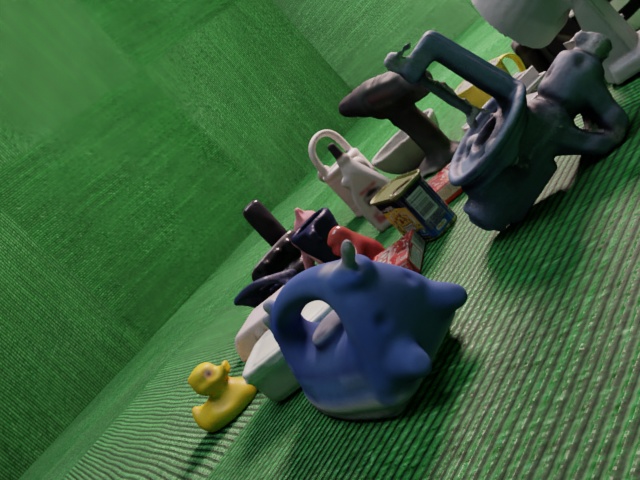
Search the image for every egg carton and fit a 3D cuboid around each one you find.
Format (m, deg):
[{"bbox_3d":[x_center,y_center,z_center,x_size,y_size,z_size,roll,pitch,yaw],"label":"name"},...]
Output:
[{"bbox_3d":[-0.065,0.130,0.887,0.150,0.069,0.107,-39,11,27],"label":"egg carton"}]

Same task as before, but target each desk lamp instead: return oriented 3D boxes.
[{"bbox_3d":[0.317,-0.294,0.682,0.203,0.213,0.118,-34,14,46],"label":"desk lamp"}]

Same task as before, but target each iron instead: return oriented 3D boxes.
[{"bbox_3d":[0.009,0.086,0.552,0.257,0.141,0.119,-32,16,52],"label":"iron"}]

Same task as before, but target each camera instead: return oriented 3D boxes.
[{"bbox_3d":[0.387,-0.344,0.950,0.143,0.101,0.137,-38,12,34],"label":"camera"}]

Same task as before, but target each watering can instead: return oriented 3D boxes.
[{"bbox_3d":[0.049,-0.148,1.227,0.172,0.194,0.101,-33,15,47],"label":"watering can"}]

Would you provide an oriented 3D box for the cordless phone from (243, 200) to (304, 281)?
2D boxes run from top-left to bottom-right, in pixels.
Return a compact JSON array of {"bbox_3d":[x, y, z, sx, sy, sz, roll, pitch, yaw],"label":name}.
[{"bbox_3d":[-0.119,0.016,1.248,0.148,0.185,0.094,-48,11,-24],"label":"cordless phone"}]

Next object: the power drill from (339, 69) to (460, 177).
[{"bbox_3d":[0.151,-0.215,1.050,0.076,0.208,0.229,-49,11,-26],"label":"power drill"}]

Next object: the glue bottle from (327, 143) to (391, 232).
[{"bbox_3d":[0.073,-0.098,0.977,0.078,0.173,0.037,-42,10,9],"label":"glue bottle"}]

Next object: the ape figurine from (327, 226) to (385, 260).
[{"bbox_3d":[0.047,0.017,0.837,0.076,0.092,0.078,-42,10,12],"label":"ape figurine"}]

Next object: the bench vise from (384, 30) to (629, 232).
[{"bbox_3d":[0.183,-0.146,0.589,0.207,0.220,0.121,-45,10,-8],"label":"bench vise"}]

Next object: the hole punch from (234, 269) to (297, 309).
[{"bbox_3d":[-0.092,0.099,1.068,0.108,0.091,0.101,-37,12,35],"label":"hole punch"}]

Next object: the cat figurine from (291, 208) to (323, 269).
[{"bbox_3d":[-0.020,-0.009,1.151,0.067,0.118,0.128,-37,12,34],"label":"cat figurine"}]

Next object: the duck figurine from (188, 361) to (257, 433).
[{"bbox_3d":[-0.153,0.218,0.827,0.104,0.086,0.077,-42,10,11],"label":"duck figurine"}]

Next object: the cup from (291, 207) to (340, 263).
[{"bbox_3d":[0.010,0.004,1.042,0.091,0.095,0.117,-43,10,6],"label":"cup"}]

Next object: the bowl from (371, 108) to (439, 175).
[{"bbox_3d":[0.189,-0.188,1.180,0.167,0.075,0.167,-42,10,10],"label":"bowl"}]
